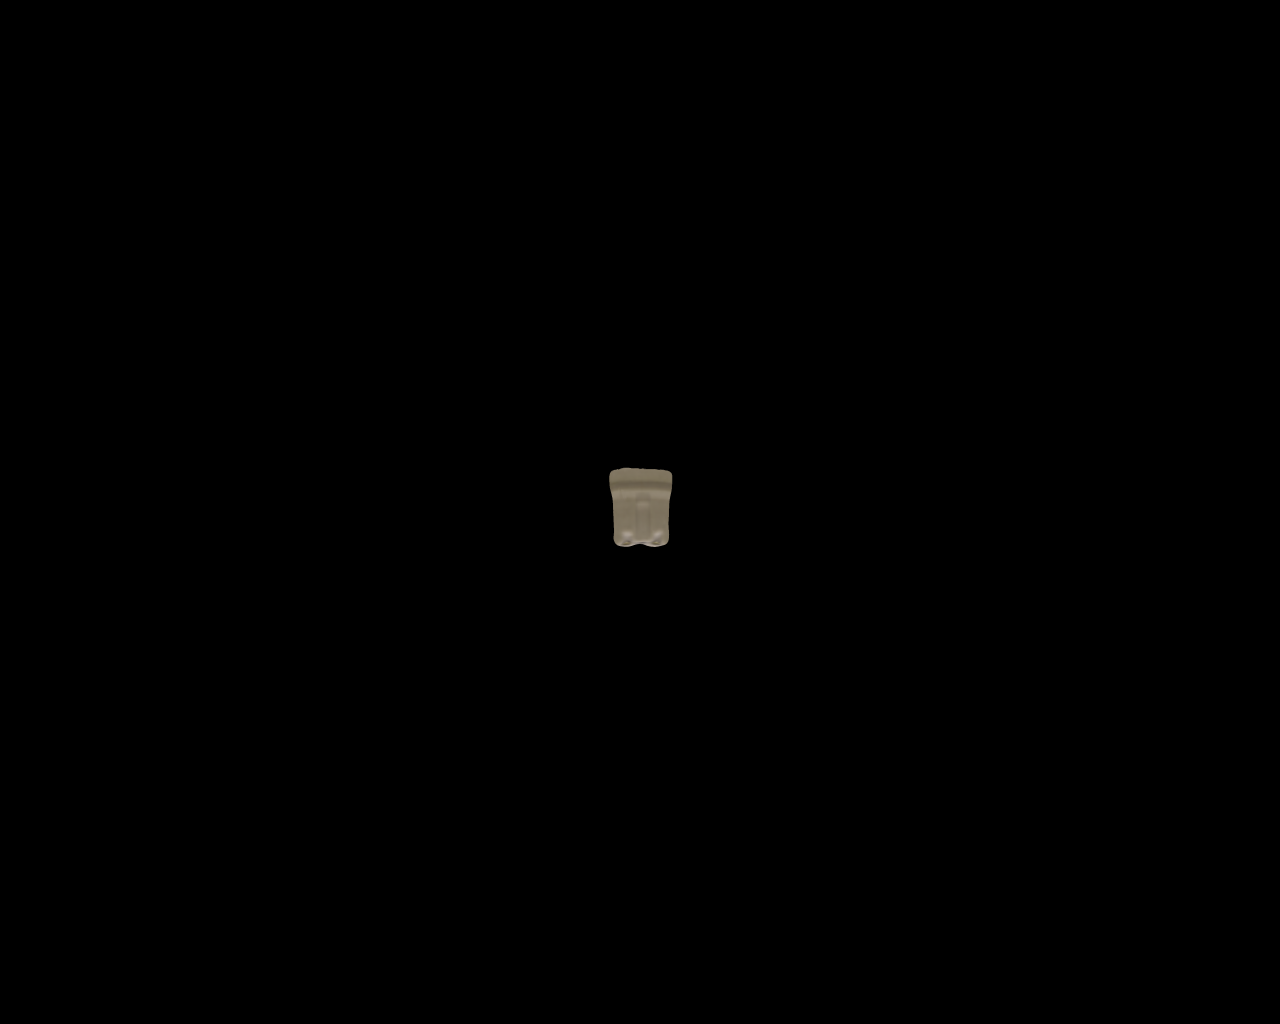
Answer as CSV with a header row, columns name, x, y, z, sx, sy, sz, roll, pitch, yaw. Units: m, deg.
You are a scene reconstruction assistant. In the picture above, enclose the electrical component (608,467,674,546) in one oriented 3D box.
name,x,y,z,sx,sy,sz,roll,pitch,yaw
electrical component,0.001,-0.003,0.650,0.040,0.046,0.040,0,-4,0
